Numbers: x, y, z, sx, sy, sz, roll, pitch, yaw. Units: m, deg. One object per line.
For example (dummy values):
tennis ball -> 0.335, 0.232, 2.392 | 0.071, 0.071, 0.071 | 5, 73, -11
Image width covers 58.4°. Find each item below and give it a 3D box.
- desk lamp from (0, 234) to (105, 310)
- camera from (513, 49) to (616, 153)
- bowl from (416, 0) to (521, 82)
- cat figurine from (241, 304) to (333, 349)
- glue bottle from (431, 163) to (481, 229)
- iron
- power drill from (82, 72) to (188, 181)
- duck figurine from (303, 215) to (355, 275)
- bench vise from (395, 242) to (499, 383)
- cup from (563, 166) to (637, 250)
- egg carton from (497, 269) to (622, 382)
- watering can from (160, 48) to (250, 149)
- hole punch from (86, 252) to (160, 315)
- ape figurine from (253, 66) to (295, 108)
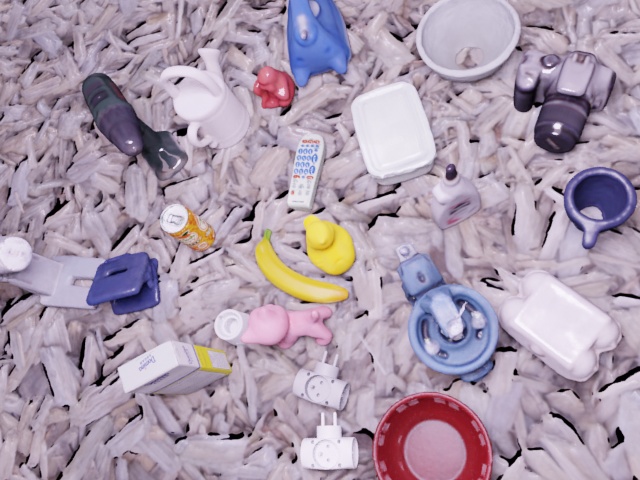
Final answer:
desk lamp -> -0.523, 0.044, 0.999 | 0.202, 0.214, 0.118 | 2, 73, 18
camera -> 0.362, -0.215, 0.879 | 0.142, 0.101, 0.137 | 19, 78, 22
bowl -> 0.249, -0.330, 0.967 | 0.167, 0.075, 0.167 | -5, 71, 15
cat figurine -> -0.054, 0.128, 0.881 | 0.127, 0.118, 0.067 | -11, 69, 13
glue bottle -> 0.196, -0.070, 0.842 | 0.078, 0.173, 0.037 | -33, 66, 4
iron -> -0.025, -0.419, 1.043 | 0.118, 0.142, 0.258 | -15, 69, 12
power drill -> -0.327, -0.192, 1.021 | 0.075, 0.209, 0.229 | -41, 66, 1
duck figurine -> 0.008, 0.003, 0.922 | 0.077, 0.086, 0.104 | -35, 66, 3
bench vise -> 0.150, 0.094, 0.775 | 0.121, 0.220, 0.207 | -47, 66, -2
cup -> 0.388, -0.033, 0.814 | 0.091, 0.095, 0.118 | 13, 76, 21
egg carton -> 0.329, 0.118, 0.795 | 0.150, 0.069, 0.107 | 38, 86, 24
watering can -> -0.209, -0.256, 1.015 | 0.100, 0.194, 0.173 | -17, 68, 11
hole punch -> -0.347, 0.071, 1.004 | 0.108, 0.091, 0.101 | -15, 68, 12
ape figurine -> -0.087, -0.283, 1.043 | 0.076, 0.092, 0.077 | -45, 66, -1
